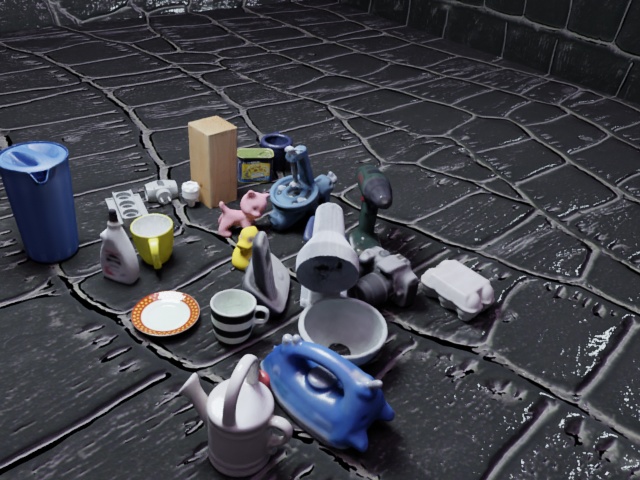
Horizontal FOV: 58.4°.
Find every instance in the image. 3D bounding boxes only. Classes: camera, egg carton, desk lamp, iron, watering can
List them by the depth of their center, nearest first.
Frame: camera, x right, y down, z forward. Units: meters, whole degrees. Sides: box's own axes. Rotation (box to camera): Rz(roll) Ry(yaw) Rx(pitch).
[{"bbox_3d":[-0.125,0.251,0.848,0.173,0.194,0.101,3,35,-4],"label":"watering can"},{"bbox_3d":[-0.002,0.226,0.950,0.257,0.141,0.119,27,40,27],"label":"iron"},{"bbox_3d":[0.011,0.047,1.148,0.118,0.214,0.203,4,34,-3],"label":"desk lamp"},{"bbox_3d":[0.119,0.082,1.215,0.137,0.101,0.142,-21,43,-34],"label":"camera"},{"bbox_3d":[0.297,0.106,1.236,0.107,0.069,0.149,-25,45,-37],"label":"egg carton"}]

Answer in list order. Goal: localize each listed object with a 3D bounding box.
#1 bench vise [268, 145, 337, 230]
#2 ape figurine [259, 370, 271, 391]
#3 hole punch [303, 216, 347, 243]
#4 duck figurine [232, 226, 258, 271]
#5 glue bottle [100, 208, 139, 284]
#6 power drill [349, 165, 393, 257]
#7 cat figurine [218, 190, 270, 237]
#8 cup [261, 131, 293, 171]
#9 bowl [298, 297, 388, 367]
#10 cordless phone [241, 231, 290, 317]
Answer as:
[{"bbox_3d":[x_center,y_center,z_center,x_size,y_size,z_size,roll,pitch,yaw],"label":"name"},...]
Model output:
[{"bbox_3d":[-0.045,-0.150,1.419,0.121,0.220,0.208,20,37,20],"label":"bench vise"},{"bbox_3d":[-0.115,0.241,0.954,0.078,0.092,0.076,-13,39,-25],"label":"ape figurine"},{"bbox_3d":[0.012,0.005,1.318,0.101,0.091,0.108,10,35,5],"label":"hole punch"},{"bbox_3d":[-0.156,0.008,1.291,0.077,0.086,0.105,20,37,19],"label":"duck figurine"},{"bbox_3d":[-0.416,0.009,1.171,0.078,0.173,0.037,13,35,10],"label":"glue bottle"},{"bbox_3d":[0.121,-0.067,1.335,0.075,0.208,0.229,0,35,-8],"label":"power drill"},{"bbox_3d":[-0.181,-0.073,1.377,0.128,0.118,0.067,-4,36,-14],"label":"cat figurine"},{"bbox_3d":[-0.129,-0.258,1.673,0.092,0.095,0.117,1,35,-7],"label":"cup"},{"bbox_3d":[0.040,0.185,1.076,0.167,0.075,0.167,4,34,-3],"label":"bowl"},{"bbox_3d":[-0.107,0.047,1.155,0.094,0.185,0.147,5,34,-1],"label":"cordless phone"}]
